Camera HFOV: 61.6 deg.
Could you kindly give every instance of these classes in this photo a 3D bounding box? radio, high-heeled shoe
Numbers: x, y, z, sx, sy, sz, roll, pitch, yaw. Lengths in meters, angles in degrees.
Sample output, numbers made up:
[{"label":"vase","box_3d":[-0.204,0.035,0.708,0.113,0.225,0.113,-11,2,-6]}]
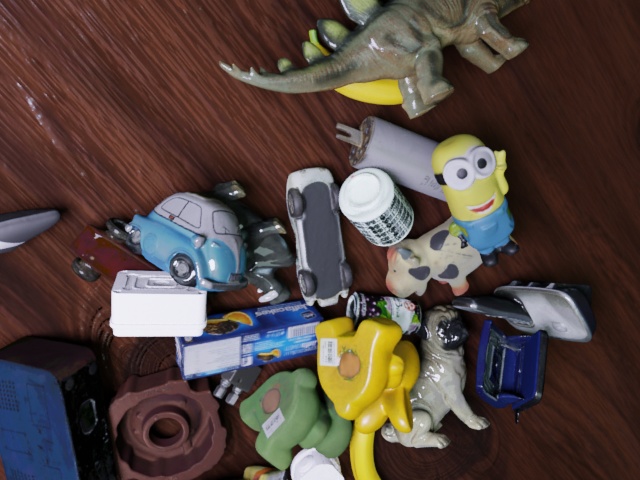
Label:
[{"label":"radio","box_3d":[-0.350,0.247,0.705,0.131,0.073,0.229,1,106,19]},{"label":"high-heeled shoe","box_3d":[-0.428,0.056,0.670,0.249,0.086,0.145,-17,108,-5]}]

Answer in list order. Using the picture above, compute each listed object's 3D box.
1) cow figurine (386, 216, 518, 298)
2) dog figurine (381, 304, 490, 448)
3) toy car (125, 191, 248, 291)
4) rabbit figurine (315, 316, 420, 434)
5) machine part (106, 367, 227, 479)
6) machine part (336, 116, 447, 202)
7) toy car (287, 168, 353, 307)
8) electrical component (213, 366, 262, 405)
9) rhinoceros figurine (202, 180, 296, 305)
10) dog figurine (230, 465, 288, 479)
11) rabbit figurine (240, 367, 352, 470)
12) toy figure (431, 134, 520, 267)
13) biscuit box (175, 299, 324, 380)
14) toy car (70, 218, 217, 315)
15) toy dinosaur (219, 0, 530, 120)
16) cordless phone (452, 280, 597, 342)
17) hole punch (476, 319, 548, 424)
[{"label":"cow figurine","box_3d":[0.182,0.016,0.801,0.195,0.086,0.127,-38,114,0]},{"label":"dog figurine","box_3d":[0.159,0.208,0.839,0.172,0.121,0.190,-19,94,-17]},{"label":"toy car","box_3d":[-0.151,-0.006,0.656,0.162,0.109,0.103,29,96,25]},{"label":"rabbit figurine","box_3d":[0.089,0.182,0.743,0.173,0.122,0.162,12,66,-53]},{"label":"machine part","box_3d":[-0.222,0.269,0.776,0.179,0.056,0.179,-3,105,-13]},{"label":"machine part","box_3d":[0.132,-0.111,0.764,0.243,0.079,0.079,19,97,-17]},{"label":"toy car","box_3d":[-0.002,-0.002,0.767,0.073,0.056,0.201,-12,103,-17]},{"label":"electrical component","box_3d":[-0.115,0.191,0.781,0.094,0.021,0.063,-57,145,-18]},{"label":"rhinoceros figurine","box_3d":[-0.099,0.007,0.738,0.112,0.073,0.190,-40,107,-3]},{"label":"dog figurine","box_3d":[-0.172,0.402,0.797,0.219,0.191,0.108,-5,86,18]},{"label":"rabbit figurine","box_3d":[-0.011,0.261,0.812,0.170,0.121,0.159,40,84,-36]},{"label":"toy figure","box_3d":[0.204,-0.053,0.714,0.082,0.089,0.180,-39,118,-17]},{"label":"biscuit box","box_3d":[-0.097,0.135,0.752,0.203,0.063,0.059,-7,117,-23]},{"label":"toy car","box_3d":[-0.235,0.049,0.726,0.202,0.053,0.089,38,102,-22]},{"label":"toy dinosaur","box_3d":[0.107,-0.260,0.693,0.471,0.105,0.198,-31,90,-22]},{"label":"cordless phone","box_3d":[0.304,0.099,0.803,0.184,0.147,0.088,10,85,-32]},{"label":"hole punch","box_3d":[0.274,0.187,0.796,0.092,0.115,0.142,9,64,10]}]
